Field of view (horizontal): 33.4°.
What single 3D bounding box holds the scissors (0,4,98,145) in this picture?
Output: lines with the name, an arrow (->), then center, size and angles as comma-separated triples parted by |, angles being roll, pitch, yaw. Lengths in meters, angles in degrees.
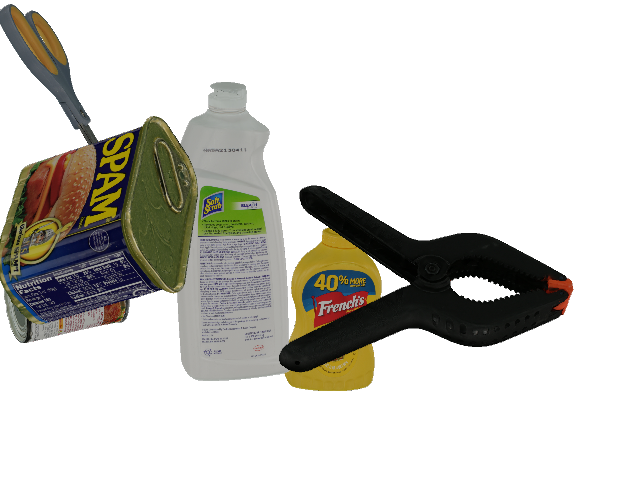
scissors -> -0.215, -0.122, 0.939 | 0.016, 0.201, 0.096 | -27, 26, 10

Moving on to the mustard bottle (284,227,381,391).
mustard bottle -> 0.016, 0.063, 1.139 | 0.096, 0.192, 0.058 | 2, 15, -11

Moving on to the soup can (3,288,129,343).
soup can -> -0.246, 0.057, 1.032 | 0.102, 0.068, 0.069 | -12, 6, -32

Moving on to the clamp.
clamp -> 0.072, 0.039, 0.762 | 0.210, 0.164, 0.036 | 10, -39, 6

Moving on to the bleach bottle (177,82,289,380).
bleach bottle -> -0.071, -0.008, 0.903 | 0.102, 0.251, 0.068 | -4, 21, -17

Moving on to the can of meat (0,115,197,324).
can of meat -> -0.119, -0.010, 0.571 | 0.084, 0.102, 0.057 | -16, -48, 17
